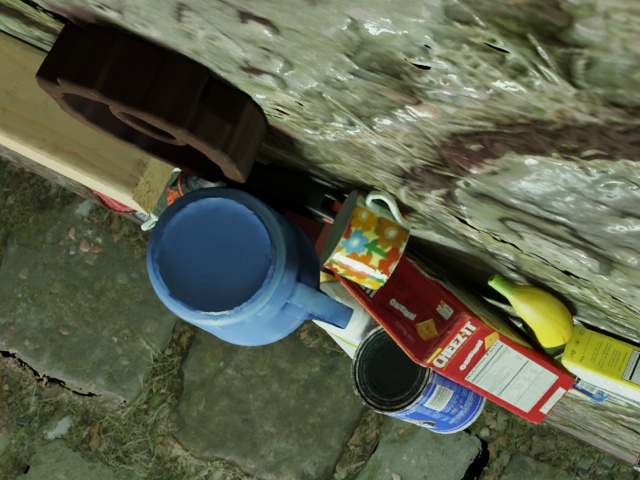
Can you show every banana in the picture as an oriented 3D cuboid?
[{"bbox_3d":[0.208,0.071,1.002,0.070,0.037,0.197,44,-179,25],"label":"banana"}]

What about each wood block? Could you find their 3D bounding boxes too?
[{"bbox_3d":[-0.237,-0.112,0.998,0.206,0.090,0.091,26,174,6],"label":"wood block"}]

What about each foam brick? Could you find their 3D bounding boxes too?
[{"bbox_3d":[-0.008,0.001,1.191,0.053,0.051,0.078,31,172,-35],"label":"foam brick"}]

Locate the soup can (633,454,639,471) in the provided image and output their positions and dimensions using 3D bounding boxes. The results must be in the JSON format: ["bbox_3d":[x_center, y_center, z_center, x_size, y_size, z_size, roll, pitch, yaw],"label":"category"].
[{"bbox_3d":[0.372,0.201,1.088,0.068,0.102,0.068,26,174,3],"label":"soup can"}]

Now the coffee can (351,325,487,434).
[{"bbox_3d":[0.114,0.158,1.208,0.103,0.103,0.140,21,176,38],"label":"coffee can"}]

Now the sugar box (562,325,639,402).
[{"bbox_3d":[0.327,0.137,1.016,0.176,0.048,0.093,17,170,34],"label":"sugar box"}]

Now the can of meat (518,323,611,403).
[{"bbox_3d":[0.272,0.140,1.200,0.083,0.057,0.102,29,173,-42],"label":"can of meat"}]

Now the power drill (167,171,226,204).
[{"bbox_3d":[-0.087,-0.007,1.156,0.187,0.057,0.185,53,164,-6],"label":"power drill"}]

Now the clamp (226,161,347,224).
[{"bbox_3d":[-0.052,-0.054,0.973,0.172,0.039,0.120,16,176,37],"label":"clamp"}]

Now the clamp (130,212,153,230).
[{"bbox_3d":[-0.184,-0.039,1.344,0.036,0.164,0.210,-28,101,37],"label":"clamp"}]

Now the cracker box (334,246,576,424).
[{"bbox_3d":[0.134,0.088,1.065,0.213,0.072,0.164,30,-170,-43],"label":"cracker box"}]

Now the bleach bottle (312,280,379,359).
[{"bbox_3d":[0.052,0.104,1.252,0.103,0.068,0.250,23,169,25],"label":"bleach bottle"}]

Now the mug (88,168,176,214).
[{"bbox_3d":[-0.209,-0.086,1.155,0.117,0.093,0.081,-3,160,16],"label":"mug"}]

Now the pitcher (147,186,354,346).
[{"bbox_3d":[-0.062,0.028,0.917,0.149,0.145,0.243,-20,174,1],"label":"pitcher"}]

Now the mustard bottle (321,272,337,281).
[{"bbox_3d":[-0.043,0.000,1.281,0.191,0.058,0.096,28,-173,-12],"label":"mustard bottle"}]
